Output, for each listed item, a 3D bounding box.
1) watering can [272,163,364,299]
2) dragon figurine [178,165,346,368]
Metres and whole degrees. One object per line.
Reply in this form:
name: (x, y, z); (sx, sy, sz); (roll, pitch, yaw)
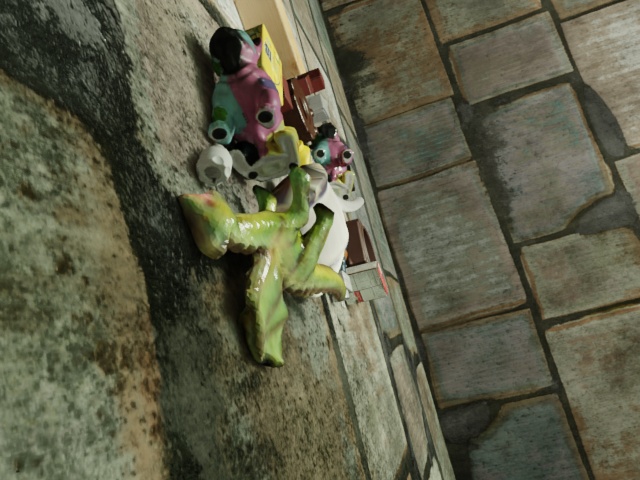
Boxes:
watering can: (0.003, -0.050, 0.995); (0.220, 0.104, 0.356); (68, 31, -31)
dragon figurine: (-0.055, 0.057, 0.715); (0.402, 0.122, 0.248); (57, 39, -41)
